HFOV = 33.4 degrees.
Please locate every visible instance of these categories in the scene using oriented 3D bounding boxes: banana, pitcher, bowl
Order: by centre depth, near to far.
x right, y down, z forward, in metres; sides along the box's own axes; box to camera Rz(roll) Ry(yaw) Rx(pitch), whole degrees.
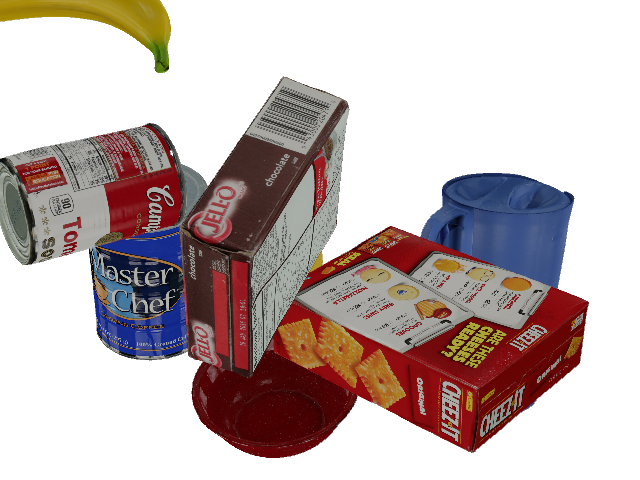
[{"bbox_3d":[-0.193,-0.182,0.830,0.198,0.069,0.037,15,-38,18],"label":"banana"},{"bbox_3d":[-0.041,0.158,1.036,0.162,0.055,0.162,-3,37,2],"label":"bowl"},{"bbox_3d":[0.178,0.059,1.122,0.149,0.243,0.145,5,21,8],"label":"pitcher"}]

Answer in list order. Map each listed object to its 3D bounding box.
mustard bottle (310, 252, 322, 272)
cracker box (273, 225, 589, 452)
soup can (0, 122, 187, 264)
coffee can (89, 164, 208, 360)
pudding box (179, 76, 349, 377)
[{"bbox_3d":[-0.042,-0.042,1.176,0.096,0.192,0.058,-4,19,-20],"label":"mustard bottle"},{"bbox_3d":[0.090,0.075,0.903,0.214,0.072,0.163,23,37,37],"label":"cracker box"},{"bbox_3d":[-0.143,-0.030,0.662,0.102,0.068,0.069,-17,9,-29],"label":"soup can"},{"bbox_3d":[-0.145,0.016,0.911,0.103,0.140,0.103,2,35,-1],"label":"coffee can"},{"bbox_3d":[-0.025,-0.006,0.500,0.039,0.090,0.113,21,50,13],"label":"pudding box"}]
